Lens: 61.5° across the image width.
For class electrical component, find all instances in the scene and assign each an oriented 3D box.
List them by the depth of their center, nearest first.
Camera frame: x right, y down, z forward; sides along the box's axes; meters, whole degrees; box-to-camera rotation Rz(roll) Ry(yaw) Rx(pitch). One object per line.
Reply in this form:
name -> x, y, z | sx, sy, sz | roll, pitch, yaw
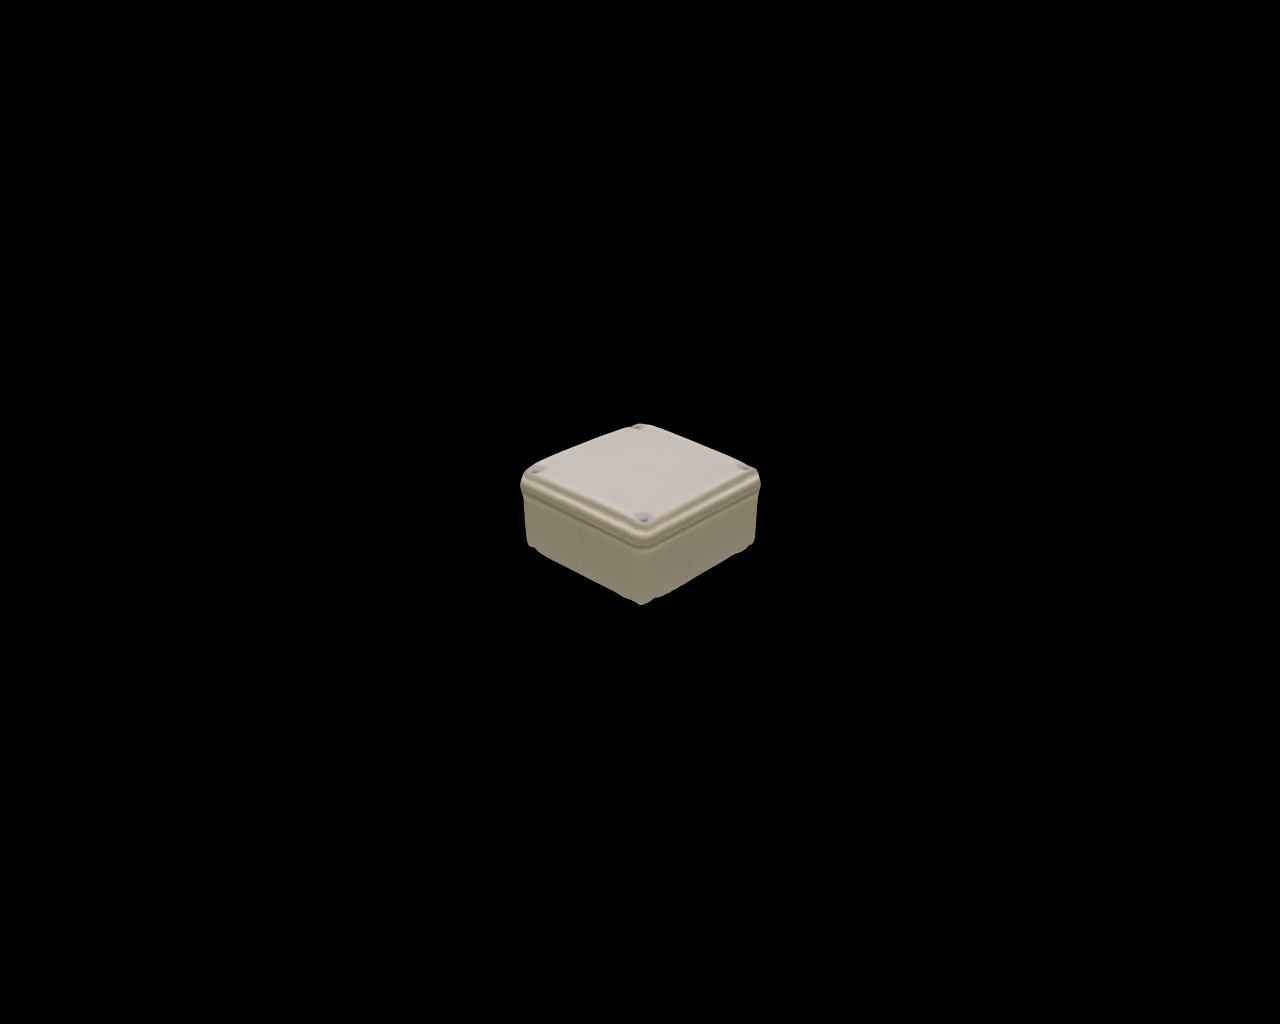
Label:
electrical component -> 0.001, -0.003, 0.650 | 0.109, 0.056, 0.109 | 25, 37, 38
